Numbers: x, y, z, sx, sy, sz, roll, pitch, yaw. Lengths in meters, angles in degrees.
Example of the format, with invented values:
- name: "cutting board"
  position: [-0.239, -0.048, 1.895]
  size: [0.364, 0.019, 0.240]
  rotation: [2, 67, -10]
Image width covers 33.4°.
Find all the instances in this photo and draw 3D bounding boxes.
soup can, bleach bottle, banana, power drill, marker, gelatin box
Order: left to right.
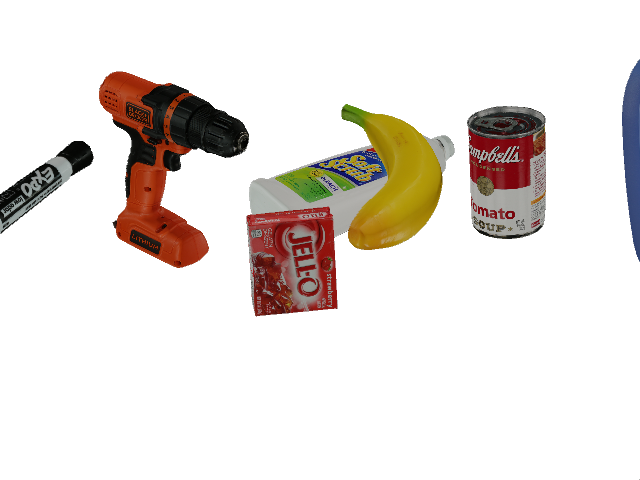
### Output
- name: "marker"
  position: [-0.176, -0.032, 0.656]
  size: [0.020, 0.020, 0.121]
  rotation: [0, 28, 24]
- name: "power drill"
  position: [-0.152, -0.069, 1.107]
  size: [0.185, 0.188, 0.057]
  rotation: [25, 35, 30]
- name: "gelatin box"
  position: [-0.024, 0.018, 0.918]
  size: [0.073, 0.089, 0.030]
  rotation: [-5, 24, -6]
- name: "bleach bottle"
  position: [0.047, -0.070, 1.243]
  size: [0.250, 0.068, 0.103]
  rotation: [-26, 44, -27]
- name: "banana"
  position: [0.050, -0.042, 0.733]
  size: [0.069, 0.037, 0.198]
  rotation: [1, 29, -1]
- name: "soup can"
  position: [0.167, -0.061, 0.958]
  size: [0.068, 0.102, 0.068]
  rotation: [-5, 28, 2]

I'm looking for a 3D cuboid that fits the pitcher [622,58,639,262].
- name: "pitcher"
  position: [0.250, -0.020, 0.604]
  size: [0.149, 0.243, 0.144]
  rotation: [-1, 22, 16]
